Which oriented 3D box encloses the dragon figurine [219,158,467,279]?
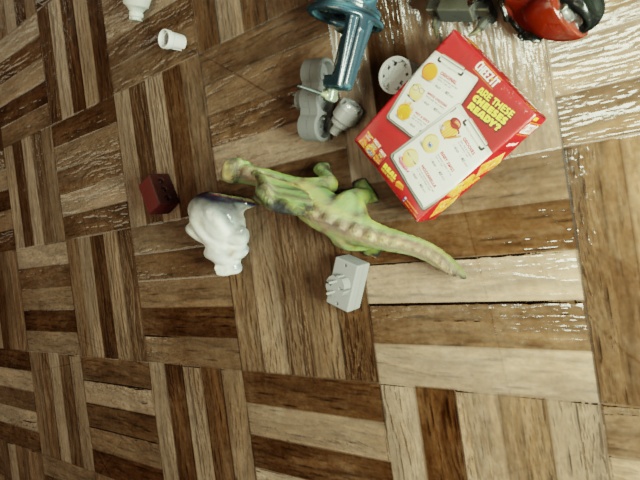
[{"bbox_3d":[0.002,-0.039,0.770,0.414,0.243,0.121,28,107,34],"label":"dragon figurine"}]

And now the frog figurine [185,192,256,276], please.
[{"bbox_3d":[-0.199,-0.011,1.000,0.137,0.122,0.159,10,89,17],"label":"frog figurine"}]
